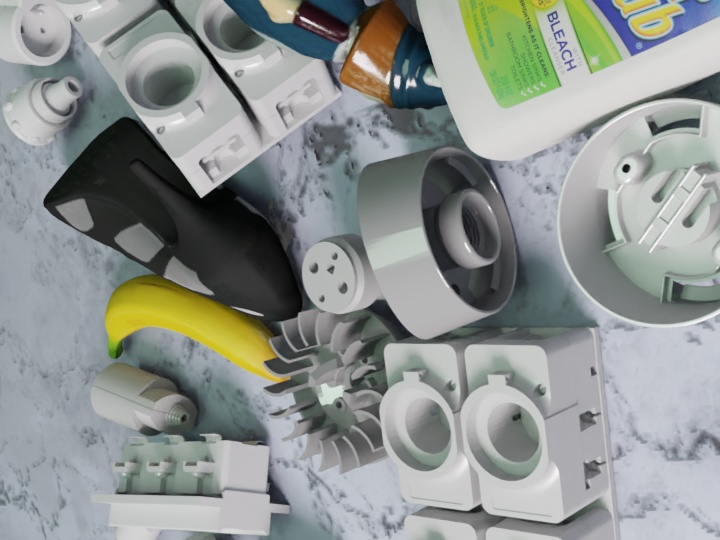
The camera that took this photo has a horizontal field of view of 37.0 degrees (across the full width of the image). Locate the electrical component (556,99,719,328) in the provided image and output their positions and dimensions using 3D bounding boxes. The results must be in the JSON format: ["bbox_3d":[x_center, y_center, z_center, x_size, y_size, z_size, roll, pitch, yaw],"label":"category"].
[{"bbox_3d":[0.146,-0.028,0.485,0.099,0.064,0.099,9,105,40],"label":"electrical component"}]

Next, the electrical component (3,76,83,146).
[{"bbox_3d":[-0.236,-0.126,0.815,0.062,0.048,0.048,-24,82,34],"label":"electrical component"}]

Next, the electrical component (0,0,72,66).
[{"bbox_3d":[-0.261,-0.226,0.810,0.074,0.052,0.138,13,107,39],"label":"electrical component"}]

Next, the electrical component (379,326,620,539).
[{"bbox_3d":[0.076,0.127,0.579,0.105,0.060,0.186,-3,97,42],"label":"electrical component"}]

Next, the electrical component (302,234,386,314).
[{"bbox_3d":[0.000,0.000,0.624,0.045,0.055,0.045,10,105,40],"label":"electrical component"}]

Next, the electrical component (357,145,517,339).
[{"bbox_3d":[0.037,-0.015,0.564,0.064,0.099,0.099,-17,87,36],"label":"electrical component"}]

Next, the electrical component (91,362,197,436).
[{"bbox_3d":[-0.155,0.098,0.788,0.081,0.043,0.043,13,107,39],"label":"electrical component"}]

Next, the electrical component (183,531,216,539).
[{"bbox_3d":[-0.110,0.226,0.759,0.081,0.042,0.063,29,138,64],"label":"electrical component"}]

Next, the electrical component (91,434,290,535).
[{"bbox_3d":[-0.118,0.150,0.751,0.121,0.079,0.063,-10,70,42],"label":"electrical component"}]

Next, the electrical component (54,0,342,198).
[{"bbox_3d":[-0.111,-0.152,0.652,0.105,0.060,0.186,-37,69,-3],"label":"electrical component"}]

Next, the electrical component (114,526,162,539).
[{"bbox_3d":[-0.173,0.203,0.831,0.035,0.035,0.061,45,127,26],"label":"electrical component"}]
